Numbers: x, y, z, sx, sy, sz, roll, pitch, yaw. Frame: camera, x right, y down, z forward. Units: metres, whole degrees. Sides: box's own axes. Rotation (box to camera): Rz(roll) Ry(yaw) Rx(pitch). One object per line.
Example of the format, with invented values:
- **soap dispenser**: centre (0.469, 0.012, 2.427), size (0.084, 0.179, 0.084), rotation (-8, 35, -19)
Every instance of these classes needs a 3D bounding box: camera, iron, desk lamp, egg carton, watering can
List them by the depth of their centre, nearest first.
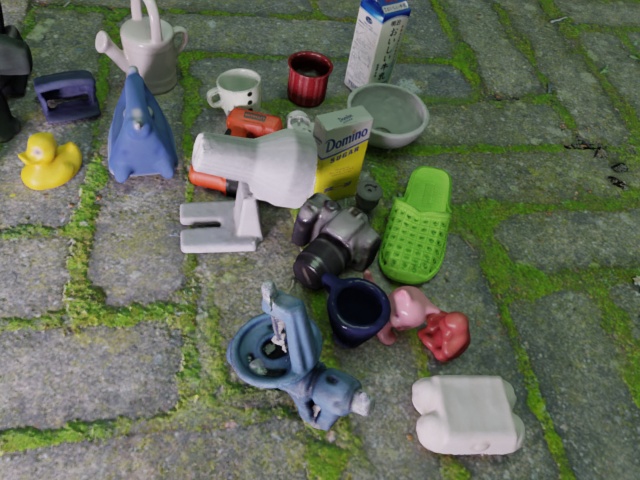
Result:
- **egg carton**: centre (0.202, 0.240, 0.785), size (0.150, 0.069, 0.107), rotation (2, 52, -9)
- **desk lamp**: centre (-0.116, -0.079, 0.885), size (0.203, 0.213, 0.118), rotation (-4, 53, -13)
- **camera**: centre (0.008, 0.003, 0.916), size (0.143, 0.101, 0.137), rotation (34, 54, 16)
- **iron**: centre (-0.321, -0.225, 1.009), size (0.119, 0.141, 0.258), rotation (-7, 54, -16)
- **watering can**: centre (-0.336, -0.384, 1.098), size (0.100, 0.194, 0.173), rotation (32, 53, 15)

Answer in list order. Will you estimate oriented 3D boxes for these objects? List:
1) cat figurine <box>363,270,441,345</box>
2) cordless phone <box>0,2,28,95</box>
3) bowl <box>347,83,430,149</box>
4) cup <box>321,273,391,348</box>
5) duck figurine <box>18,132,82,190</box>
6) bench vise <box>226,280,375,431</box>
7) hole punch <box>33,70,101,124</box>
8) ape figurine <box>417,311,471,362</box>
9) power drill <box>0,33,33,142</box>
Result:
- **cat figurine**: centre (0.109, 0.093, 0.853), size (0.127, 0.118, 0.067), rotation (39, 55, 19)
- **cordless phone**: centre (-0.600, -0.368, 1.041), size (0.094, 0.185, 0.147), rotation (-6, 53, -15)
- **bowl**: centre (0.130, -0.236, 1.146), size (0.167, 0.075, 0.167), rotation (5, 51, -6)
- **cup**: centre (0.040, 0.109, 0.843), size (0.117, 0.095, 0.092), rotation (41, 56, 21)
- **duck figurine**: centre (-0.452, -0.143, 0.955), size (0.077, 0.086, 0.105), rotation (38, 55, 19)
- **bench vise**: centre (-0.019, 0.138, 0.728), size (0.207, 0.220, 0.121), rotation (15, 51, 1)
- **hole punch**: centre (-0.472, -0.281, 1.058), size (0.109, 0.091, 0.101), rotation (-17, 57, -22)
- **ape figurine**: centre (0.193, 0.136, 0.852), size (0.076, 0.092, 0.078), rotation (12, 51, -1)
- **power drill**: centre (-0.589, -0.259, 0.942), size (0.230, 0.208, 0.075), rotation (-11, 54, -18)
